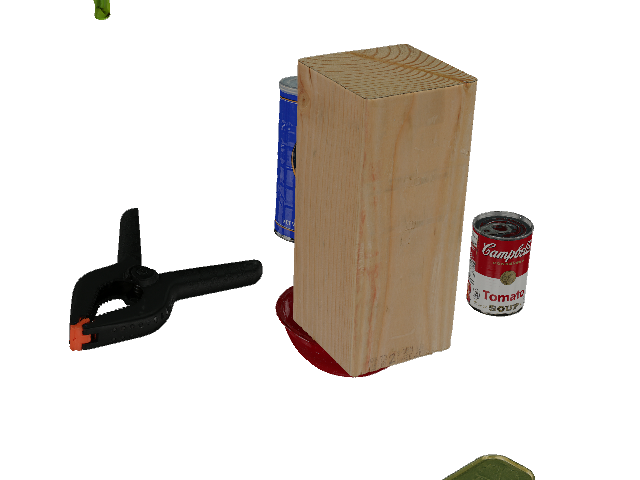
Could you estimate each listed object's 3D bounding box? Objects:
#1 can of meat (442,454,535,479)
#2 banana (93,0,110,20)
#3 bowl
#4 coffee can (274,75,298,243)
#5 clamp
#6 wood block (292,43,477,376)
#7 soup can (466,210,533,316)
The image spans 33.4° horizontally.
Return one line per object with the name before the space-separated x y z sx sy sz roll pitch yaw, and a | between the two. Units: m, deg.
can of meat | 0.131 0.241 0.889 0.101 0.084 0.058 -21 28 -35
banana | -0.228 -0.212 0.779 0.198 0.069 0.037 15 -37 17
bowl | 0.031 0.100 1.147 0.162 0.055 0.162 4 25 -2
coffee can | 0.011 -0.074 0.975 0.103 0.140 0.103 3 17 -1
clamp | -0.178 0.038 1.027 0.165 0.036 0.209 26 36 24
wood block | 0.041 -0.022 0.749 0.090 0.206 0.091 -13 31 -26
soup can | 0.203 0.026 1.214 0.068 0.102 0.068 1 27 0
